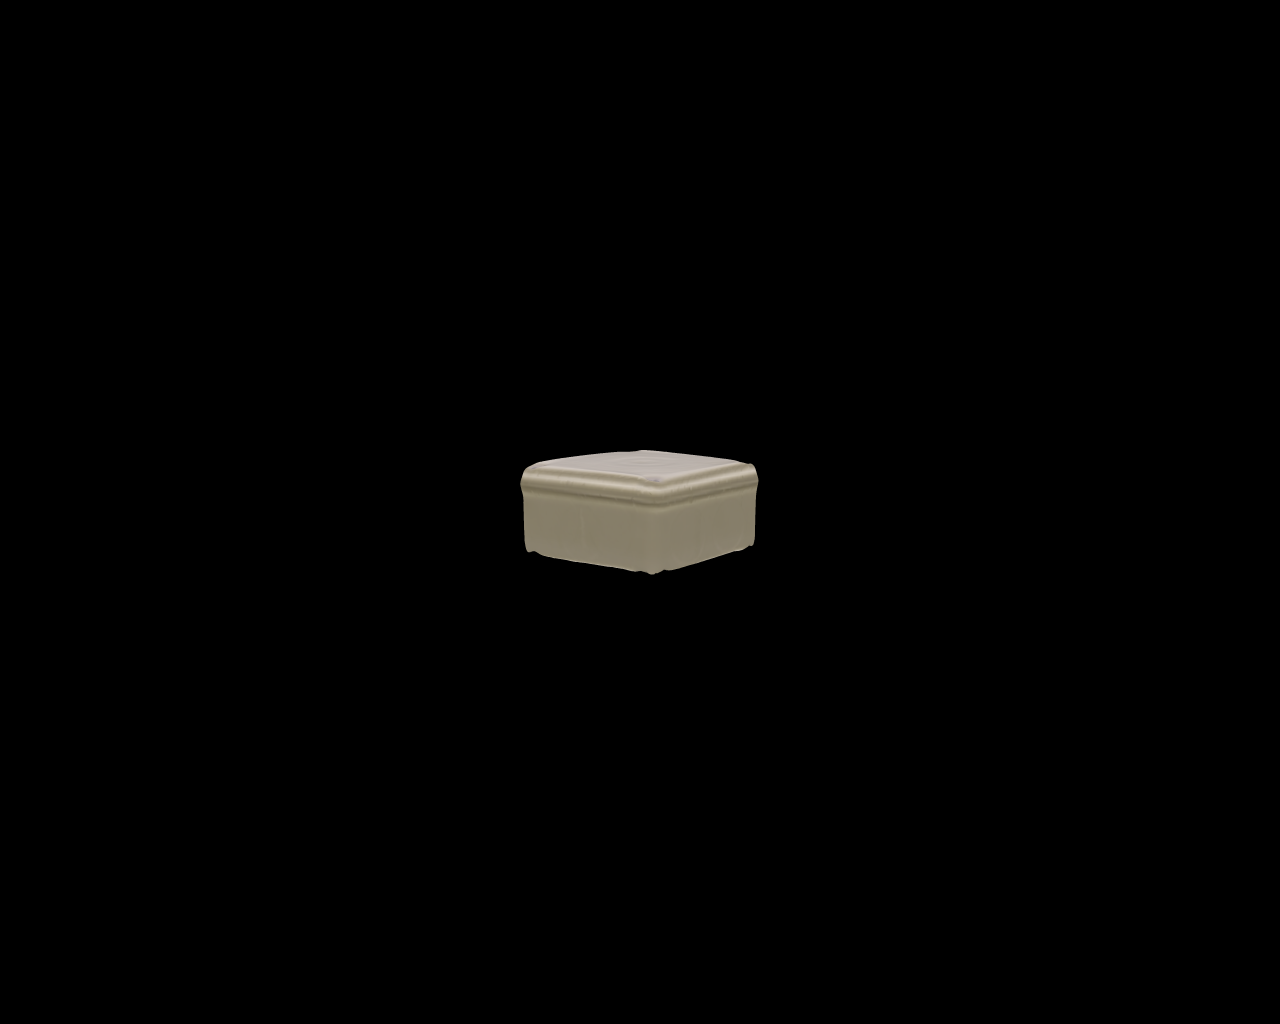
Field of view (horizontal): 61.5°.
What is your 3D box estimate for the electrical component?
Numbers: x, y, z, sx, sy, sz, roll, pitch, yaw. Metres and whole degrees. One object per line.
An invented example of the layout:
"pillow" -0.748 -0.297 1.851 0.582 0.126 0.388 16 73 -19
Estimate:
"electrical component" 0.001 -0.003 0.650 0.109 0.056 0.109 8 13 39
